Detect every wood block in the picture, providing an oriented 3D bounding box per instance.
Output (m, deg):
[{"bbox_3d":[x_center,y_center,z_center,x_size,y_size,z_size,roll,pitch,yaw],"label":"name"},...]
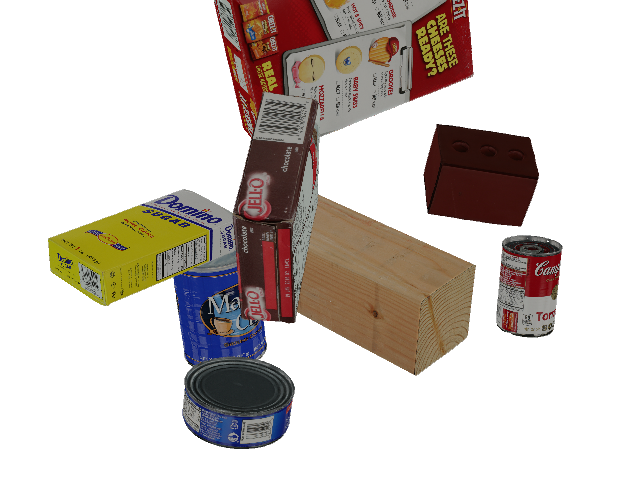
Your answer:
[{"bbox_3d":[0.042,0.039,1.071,0.206,0.091,0.090,26,39,34],"label":"wood block"}]

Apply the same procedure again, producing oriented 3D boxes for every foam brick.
[{"bbox_3d":[0.124,-0.050,0.828,0.078,0.051,0.053,7,40,-5],"label":"foam brick"}]

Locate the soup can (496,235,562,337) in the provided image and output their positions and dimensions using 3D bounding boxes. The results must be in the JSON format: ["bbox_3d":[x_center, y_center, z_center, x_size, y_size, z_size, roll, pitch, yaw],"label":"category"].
[{"bbox_3d":[0.239,0.053,1.228,0.068,0.102,0.068,1,17,-1],"label":"soup can"}]

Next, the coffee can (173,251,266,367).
[{"bbox_3d":[-0.121,0.070,1.273,0.103,0.140,0.103,-4,26,2],"label":"coffee can"}]

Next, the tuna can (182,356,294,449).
[{"bbox_3d":[-0.064,0.126,0.831,0.086,0.034,0.086,7,22,-3],"label":"tuna can"}]

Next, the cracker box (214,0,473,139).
[{"bbox_3d":[0.021,-0.189,0.937,0.213,0.164,0.072,-24,41,-13],"label":"cracker box"}]

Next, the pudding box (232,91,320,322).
[{"bbox_3d":[-0.025,-0.020,0.647,0.039,0.113,0.090,7,-43,5],"label":"pudding box"}]

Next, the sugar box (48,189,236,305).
[{"bbox_3d":[-0.175,0.002,1.080,0.093,0.048,0.175,27,39,35],"label":"sugar box"}]
